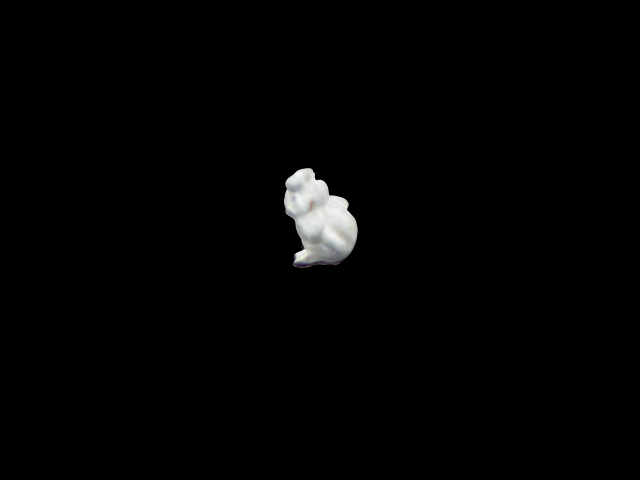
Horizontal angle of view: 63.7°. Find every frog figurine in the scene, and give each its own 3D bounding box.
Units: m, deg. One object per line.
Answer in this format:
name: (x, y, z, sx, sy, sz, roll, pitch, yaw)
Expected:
frog figurine: (0.003, -0.043, 0.850, 0.123, 0.156, 0.139, 15, 29, 29)
